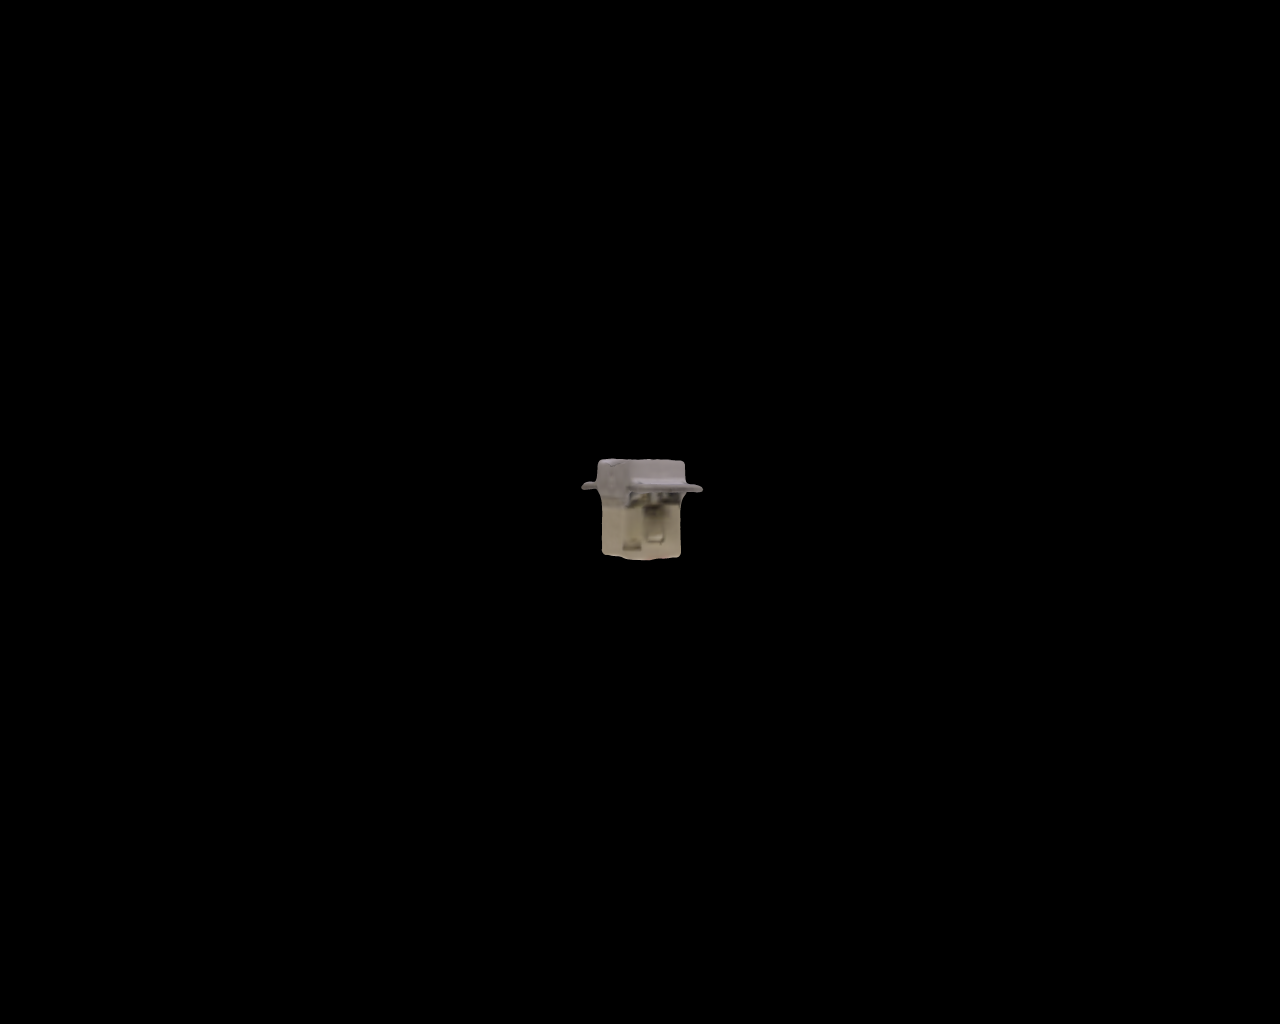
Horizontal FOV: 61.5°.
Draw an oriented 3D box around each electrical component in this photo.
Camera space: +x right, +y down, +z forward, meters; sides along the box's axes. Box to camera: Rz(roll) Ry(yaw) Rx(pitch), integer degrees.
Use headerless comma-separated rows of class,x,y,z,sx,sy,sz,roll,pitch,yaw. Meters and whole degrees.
electrical component,0.001,-0.003,0.650,0.042,0.063,0.081,-1,3,-28
